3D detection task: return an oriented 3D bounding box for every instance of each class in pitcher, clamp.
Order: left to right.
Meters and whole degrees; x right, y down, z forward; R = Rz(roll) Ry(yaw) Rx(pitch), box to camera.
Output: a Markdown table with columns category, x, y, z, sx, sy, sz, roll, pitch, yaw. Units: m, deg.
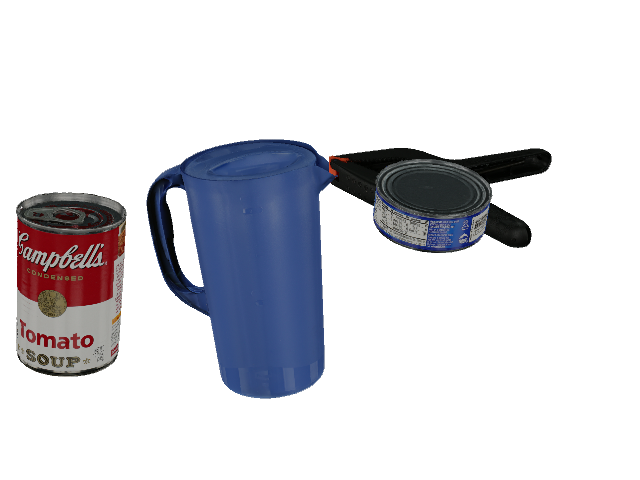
| category | x | y | z | sx | sy | sz | roll | pitch | yaw |
| --- | --- | --- | --- | --- | --- | --- | --- | --- | --- |
| pitcher | -0.069 | 0.029 | 1.057 | 0.144 | 0.243 | 0.149 | -20 | 25 | -35 |
| clamp | 0.113 | -0.058 | 1.001 | 0.210 | 0.036 | 0.164 | 12 | 32 | 21 |

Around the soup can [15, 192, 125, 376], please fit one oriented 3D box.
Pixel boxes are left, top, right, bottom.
| category | x | y | z | sx | sy | sz | roll | pitch | yaw |
| --- | --- | --- | --- | --- | --- | --- | --- | --- | --- |
| soup can | -0.162 | 0.028 | 0.688 | 0.068 | 0.102 | 0.068 | 6 | 21 | -2 |

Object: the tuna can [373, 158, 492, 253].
| category | x | y | z | sx | sy | sz | roll | pitch | yaw |
| --- | --- | --- | --- | --- | --- | --- | --- | --- | --- |
| tuna can | 0.082 | -0.026 | 0.789 | 0.086 | 0.034 | 0.086 | 3 | 32 | -2 |
